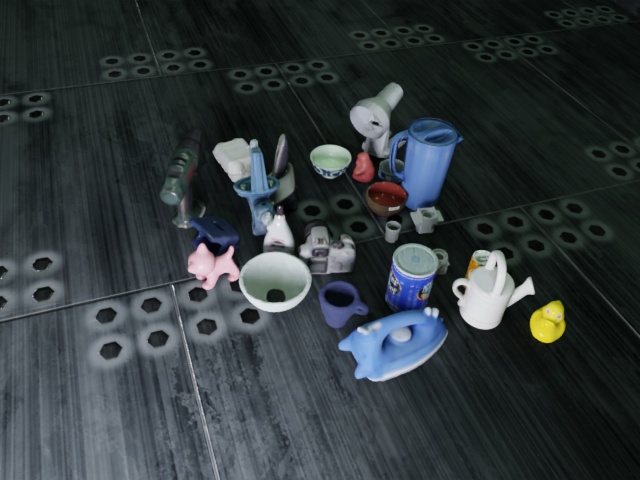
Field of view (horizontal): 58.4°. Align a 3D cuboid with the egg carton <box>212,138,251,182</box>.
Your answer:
[{"bbox_3d":[-0.243,-0.237,1.679,0.107,0.069,0.150,-21,50,-24],"label":"egg carton"}]

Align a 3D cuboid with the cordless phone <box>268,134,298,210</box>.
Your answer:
[{"bbox_3d":[-0.105,-0.181,1.551,0.094,0.185,0.147,-4,45,-9],"label":"cordless phone"}]

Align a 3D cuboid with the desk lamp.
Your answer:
[{"bbox_3d":[0.183,-0.359,1.739,0.117,0.214,0.204,29,49,23],"label":"desk lamp"}]

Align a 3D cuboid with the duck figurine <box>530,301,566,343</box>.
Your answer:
[{"bbox_3d":[0.532,0.174,1.314,0.077,0.086,0.105,26,48,20],"label":"duck figurine"}]

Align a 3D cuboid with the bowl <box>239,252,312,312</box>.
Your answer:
[{"bbox_3d":[-0.103,0.110,1.331,0.167,0.075,0.167,3,44,-2],"label":"bowl"}]

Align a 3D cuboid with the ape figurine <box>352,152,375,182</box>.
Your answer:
[{"bbox_3d":[0.126,-0.219,1.677,0.076,0.092,0.078,32,50,25],"label":"ape figurine"}]

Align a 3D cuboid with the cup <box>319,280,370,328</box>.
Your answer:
[{"bbox_3d":[0.053,0.156,1.283,0.117,0.095,0.092,20,46,15],"label":"cup"}]

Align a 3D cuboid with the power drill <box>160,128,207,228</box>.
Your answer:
[{"bbox_3d":[-0.345,-0.146,1.476,0.075,0.208,0.229,8,44,3],"label":"power drill"}]

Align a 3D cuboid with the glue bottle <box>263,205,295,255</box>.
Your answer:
[{"bbox_3d":[-0.099,-0.019,1.393,0.078,0.173,0.037,6,44,1],"label":"glue bottle"}]

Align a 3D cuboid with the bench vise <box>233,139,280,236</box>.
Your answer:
[{"bbox_3d":[-0.144,-0.136,1.475,0.122,0.220,0.206,-24,51,-26],"label":"bench vise"}]

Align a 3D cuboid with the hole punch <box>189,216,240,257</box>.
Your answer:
[{"bbox_3d":[-0.264,-0.019,1.437,0.101,0.091,0.108,-32,55,-32],"label":"hole punch"}]

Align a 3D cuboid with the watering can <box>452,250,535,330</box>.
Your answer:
[{"bbox_3d":[0.394,0.103,1.296,0.173,0.194,0.100,-10,46,-15],"label":"watering can"}]

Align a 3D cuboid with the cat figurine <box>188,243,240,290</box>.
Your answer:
[{"bbox_3d":[-0.255,0.053,1.345,0.128,0.118,0.067,-22,50,-25],"label":"cat figurine"}]

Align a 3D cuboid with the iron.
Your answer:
[{"bbox_3d":[0.176,0.196,1.219,0.259,0.141,0.118,-16,48,-20],"label":"iron"}]

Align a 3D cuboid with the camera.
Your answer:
[{"bbox_3d":[0.013,0.005,1.430,0.143,0.101,0.136,-1,44,-6],"label":"camera"}]
